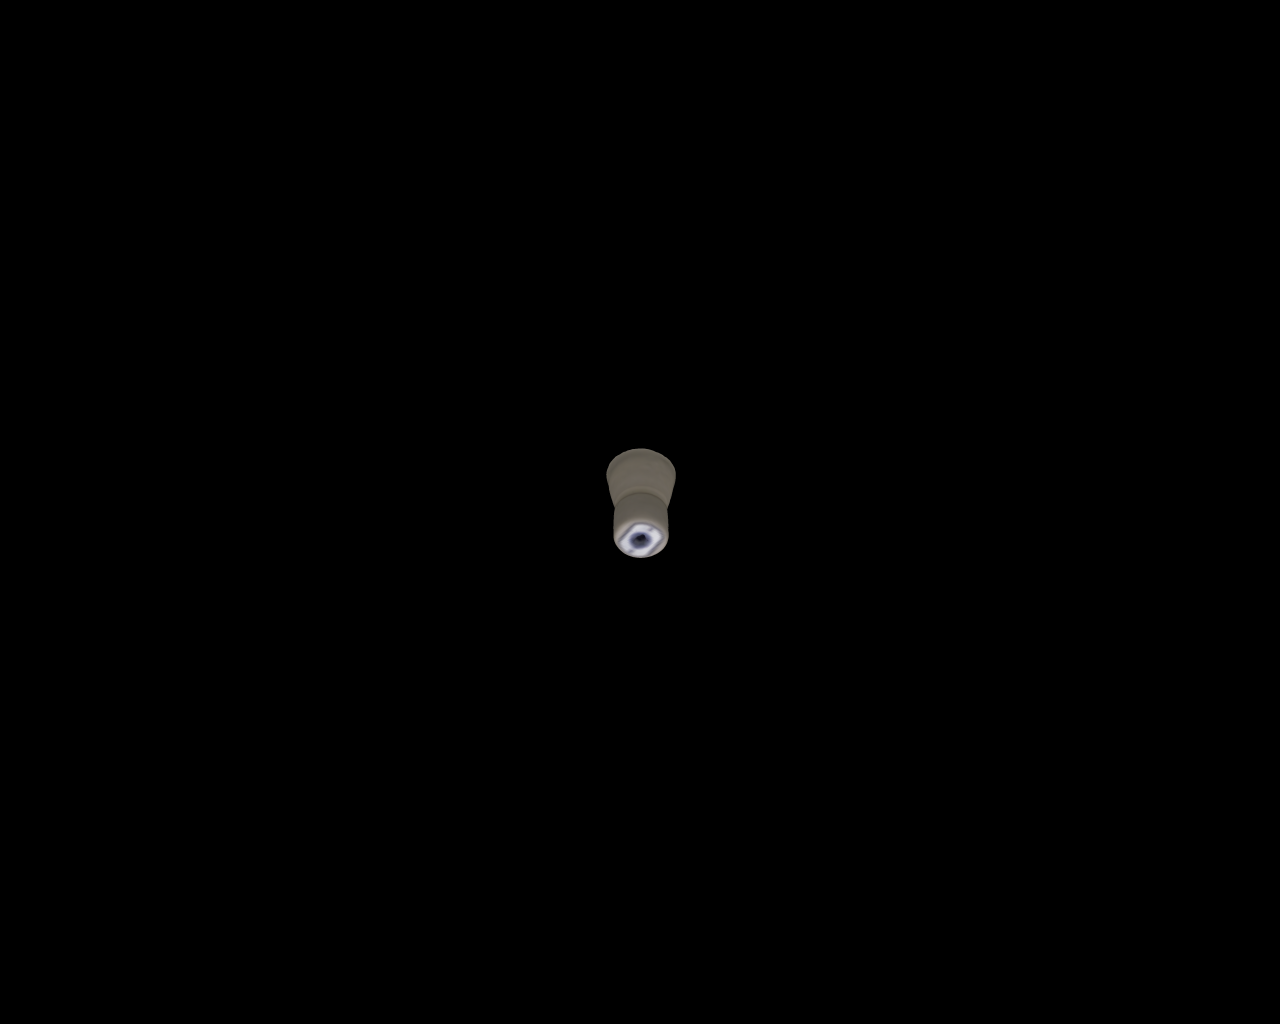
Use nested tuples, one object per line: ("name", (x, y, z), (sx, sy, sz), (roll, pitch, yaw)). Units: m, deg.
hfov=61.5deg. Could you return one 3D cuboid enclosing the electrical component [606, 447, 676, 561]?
("electrical component", (0.001, -0.003, 0.650), (0.044, 0.044, 0.065), (0, 40, 0))
